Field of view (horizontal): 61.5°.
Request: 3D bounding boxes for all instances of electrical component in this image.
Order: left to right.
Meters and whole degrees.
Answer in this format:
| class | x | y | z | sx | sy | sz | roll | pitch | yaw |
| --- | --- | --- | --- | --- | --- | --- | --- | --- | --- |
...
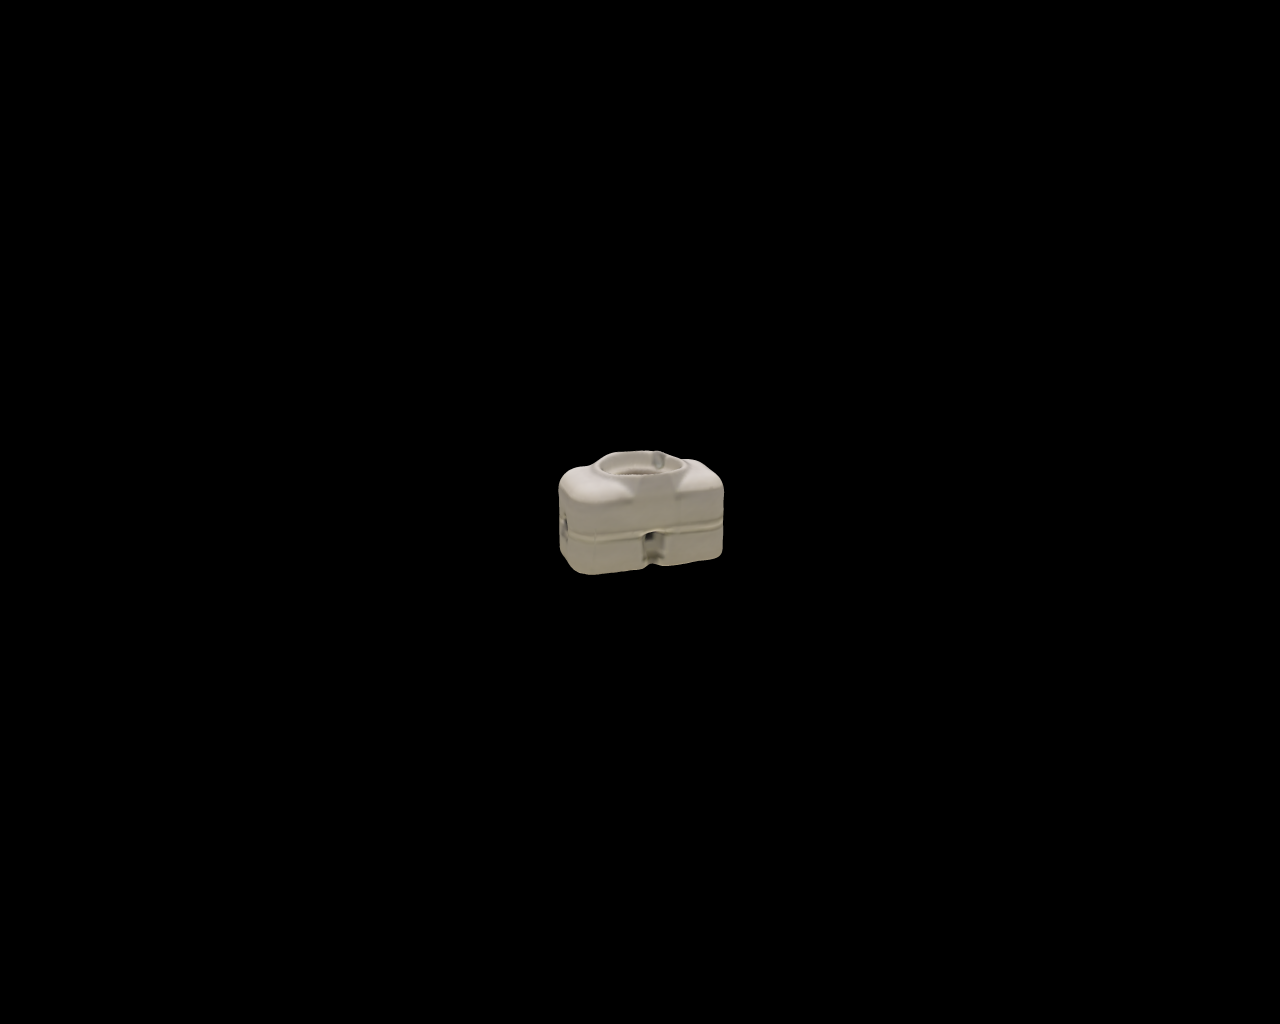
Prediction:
| class | x | y | z | sx | sy | sz | roll | pitch | yaw |
| --- | --- | --- | --- | --- | --- | --- | --- | --- | --- |
| electrical component | 0.001 | -0.003 | 0.650 | 0.095 | 0.059 | 0.054 | -6 | 20 | -16 |
